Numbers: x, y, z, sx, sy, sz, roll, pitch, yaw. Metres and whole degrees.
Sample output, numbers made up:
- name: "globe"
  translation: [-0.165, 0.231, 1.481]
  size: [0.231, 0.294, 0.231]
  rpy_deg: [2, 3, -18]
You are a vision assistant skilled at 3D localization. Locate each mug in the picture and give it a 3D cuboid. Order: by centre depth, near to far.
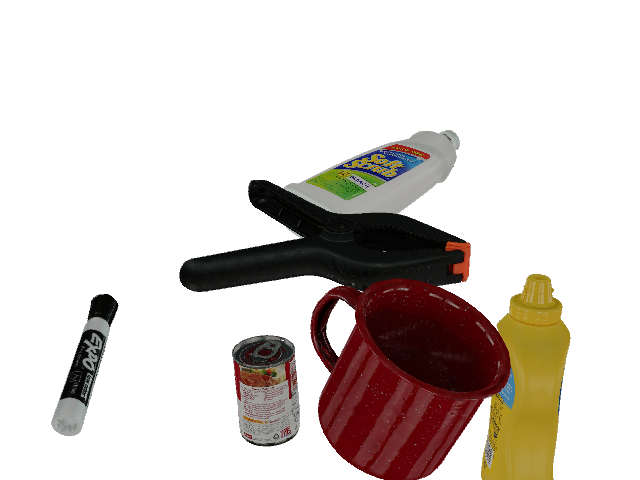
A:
- name: "mug"
  translation: [0.040, 0.075, 0.611]
  size: [0.117, 0.082, 0.093]
  rpy_deg: [38, 36, 19]

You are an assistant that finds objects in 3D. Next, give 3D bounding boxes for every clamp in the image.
- name: "clamp"
  translation: [0.012, -0.001, 0.832]
  size: [0.210, 0.036, 0.164]
  rpy_deg: [4, 29, 9]

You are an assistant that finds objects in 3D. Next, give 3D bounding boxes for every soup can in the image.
- name: "soup can"
  translation: [-0.058, 0.164, 1.164]
  size: [0.068, 0.102, 0.068]
  rpy_deg: [-3, 24, 1]

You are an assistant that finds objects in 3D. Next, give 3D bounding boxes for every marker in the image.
- name: "marker"
  translation: [-0.153, 0.077, 0.699]
  size: [0.020, 0.020, 0.121]
  rpy_deg: [0, 37, 3]

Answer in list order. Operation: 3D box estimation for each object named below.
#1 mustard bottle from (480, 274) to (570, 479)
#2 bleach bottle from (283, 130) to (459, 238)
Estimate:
- name: "mustard bottle"
  translation: [0.169, 0.120, 0.873]
  size: [0.058, 0.192, 0.096]
  rpy_deg: [3, 18, 1]
- name: "bleach bottle"
  translation: [0.074, -0.076, 1.287]
  size: [0.103, 0.068, 0.250]
  rpy_deg: [28, 45, 35]
